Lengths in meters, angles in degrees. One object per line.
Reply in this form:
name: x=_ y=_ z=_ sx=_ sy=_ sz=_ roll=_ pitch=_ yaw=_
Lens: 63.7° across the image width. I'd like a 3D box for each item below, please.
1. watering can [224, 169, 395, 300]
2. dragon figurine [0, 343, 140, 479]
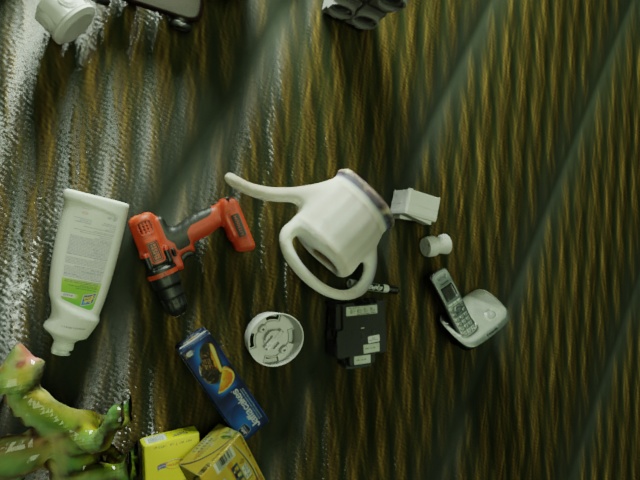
watering can: x=0.003 y=-0.049 z=0.966 sx=0.227 sy=0.344 sz=0.104 roll=-47 pitch=17 yaw=-20
dragon figurine: x=-0.399 y=0.347 z=0.767 sx=0.243 sy=0.406 sz=0.123 roll=-4 pitch=12 yaw=-20
